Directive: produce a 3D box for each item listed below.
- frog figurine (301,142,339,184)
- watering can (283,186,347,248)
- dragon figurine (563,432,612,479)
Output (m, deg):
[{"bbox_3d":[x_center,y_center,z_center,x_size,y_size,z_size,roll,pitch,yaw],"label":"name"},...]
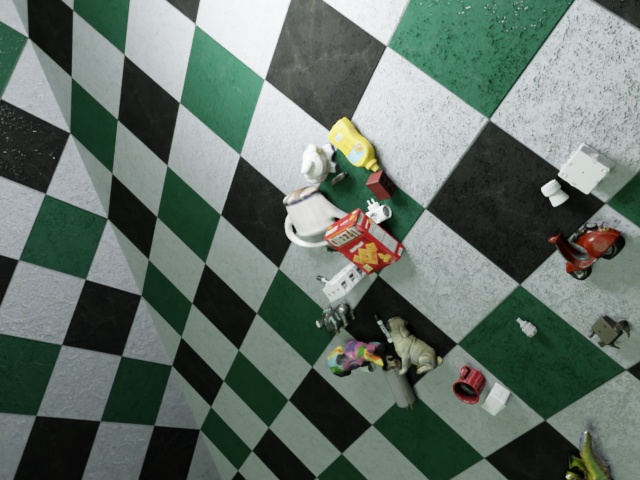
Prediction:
[{"bbox_3d":[-0.023,-0.245,1.695,0.123,0.162,0.134,26,130,27],"label":"frog figurine"},{"bbox_3d":[0.006,-0.091,1.814,0.345,0.106,0.222,-18,105,32],"label":"watering can"},{"bbox_3d":[0.889,0.759,1.577,0.243,0.125,0.401,8,123,17],"label":"dragon figurine"}]
